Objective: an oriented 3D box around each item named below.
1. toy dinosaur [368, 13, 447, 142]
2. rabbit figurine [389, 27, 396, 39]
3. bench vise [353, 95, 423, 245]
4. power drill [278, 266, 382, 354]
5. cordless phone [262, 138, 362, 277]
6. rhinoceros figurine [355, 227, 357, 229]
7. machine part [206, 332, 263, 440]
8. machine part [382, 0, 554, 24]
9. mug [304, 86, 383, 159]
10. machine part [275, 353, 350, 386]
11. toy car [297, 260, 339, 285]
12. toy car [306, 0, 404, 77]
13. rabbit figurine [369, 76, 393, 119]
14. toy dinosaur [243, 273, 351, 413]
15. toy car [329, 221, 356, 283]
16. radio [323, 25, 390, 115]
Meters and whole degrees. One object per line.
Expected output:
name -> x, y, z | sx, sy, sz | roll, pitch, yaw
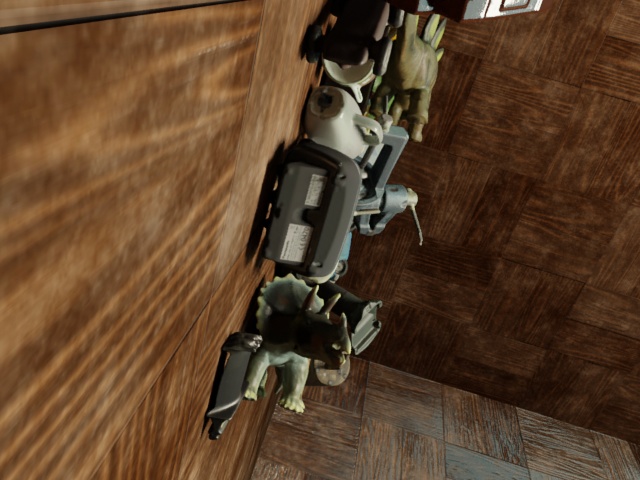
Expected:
toy dinosaur -> 0.157, -0.301, 0.942 | 0.471, 0.105, 0.198 | 25, 79, -82
rabbit figurine -> 0.114, -0.373, 1.056 | 0.173, 0.122, 0.162 | -41, 160, -48
bench vise -> 0.084, -0.101, 0.870 | 0.240, 0.224, 0.129 | 115, -22, -47
power drill -> 0.009, 0.107, 0.949 | 0.086, 0.207, 0.231 | -35, 147, -26
cordless phone -> -0.024, -0.051, 0.651 | 0.184, 0.089, 0.146 | -119, -138, -67
rhinoceros figurine -> 0.058, -0.070, 1.154 | 0.112, 0.073, 0.190 | -64, -174, -30
machine part -> -0.106, 0.171, 0.653 | 0.084, 0.039, 0.138 | -51, 161, -60
machine part -> 0.136, -0.304, 0.554 | 0.202, 0.201, 0.087 | 48, -35, 38
mug -> 0.027, -0.153, 0.715 | 0.081, 0.110, 0.107 | -67, 163, -8
machine part -> -0.018, 0.234, 1.003 | 0.243, 0.079, 0.079 | -25, -138, 57
toy car -> -0.014, -0.001, 0.753 | 0.056, 0.073, 0.202 | -53, -167, 18
toy car -> 0.044, -0.235, 0.604 | 0.202, 0.089, 0.053 | -72, 175, -45
rabbit figurine -> 0.095, -0.284, 1.216 | 0.170, 0.121, 0.159 | -58, 173, -1
toy dinosaur -> -0.058, 0.166, 0.861 | 0.404, 0.131, 0.192 | 129, -21, -75
toy car -> -0.002, -0.003, 1.008 | 0.109, 0.103, 0.161 | 0, -102, 58
radio -> 0.057, -0.270, 0.858 | 0.229, 0.073, 0.131 | -60, 166, -78
